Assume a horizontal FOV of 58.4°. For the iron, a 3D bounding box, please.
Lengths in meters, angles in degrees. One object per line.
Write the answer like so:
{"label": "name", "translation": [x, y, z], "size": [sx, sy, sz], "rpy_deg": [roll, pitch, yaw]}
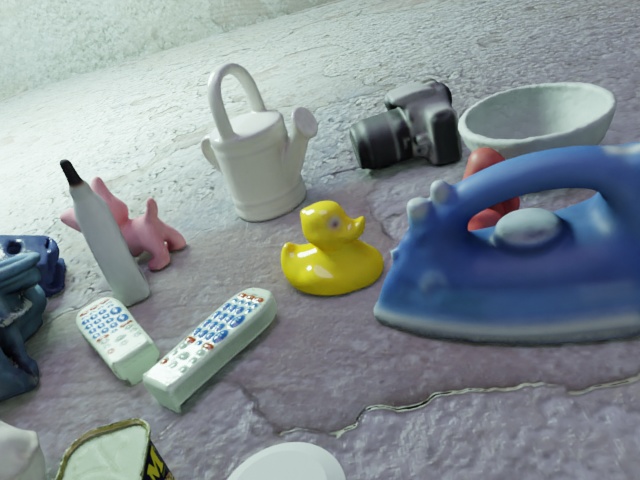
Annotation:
{"label": "iron", "translation": [0.155, -0.005, 0.446], "size": [0.257, 0.142, 0.118], "rpy_deg": [-9, 30, 14]}

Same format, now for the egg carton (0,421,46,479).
{"label": "egg carton", "translation": [-0.283, 0.191, 0.417], "size": [0.150, 0.069, 0.107], "rpy_deg": [-11, 30, 12]}

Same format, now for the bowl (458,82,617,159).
{"label": "bowl", "translation": [0.247, -0.117, 0.655], "size": [0.167, 0.075, 0.167], "rpy_deg": [-13, 30, 8]}

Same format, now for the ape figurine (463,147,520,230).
{"label": "ape figurine", "translation": [0.164, -0.046, 0.560], "size": [0.078, 0.092, 0.075], "rpy_deg": [-35, 34, -28]}

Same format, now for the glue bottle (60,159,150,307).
{"label": "glue bottle", "translation": [-0.242, -0.012, 0.633], "size": [0.037, 0.173, 0.078], "rpy_deg": [-26, 30, -14]}

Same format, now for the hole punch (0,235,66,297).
{"label": "hole punch", "translation": [-0.386, 0.028, 0.726], "size": [0.101, 0.091, 0.108], "rpy_deg": [-24, 30, -12]}

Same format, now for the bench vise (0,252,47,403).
{"label": "bench vise", "translation": [-0.337, 0.037, 0.553], "size": [0.122, 0.220, 0.206], "rpy_deg": [-30, 32, -20]}

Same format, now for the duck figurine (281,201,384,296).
{"label": "duck figurine", "translation": [0.005, 0.002, 0.569], "size": [0.104, 0.086, 0.077], "rpy_deg": [-4, 32, 22]}

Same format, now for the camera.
{"label": "camera", "translation": [0.106, -0.158, 0.772], "size": [0.137, 0.101, 0.143], "rpy_deg": [-17, 29, 0]}

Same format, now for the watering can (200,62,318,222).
{"label": "watering can", "translation": [-0.082, -0.132, 0.732], "size": [0.172, 0.194, 0.101], "rpy_deg": [-11, 30, 11]}

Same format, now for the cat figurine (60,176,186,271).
{"label": "cat figurine", "translation": [-0.249, -0.023, 0.713], "size": [0.127, 0.118, 0.067], "rpy_deg": [-6, 31, 20]}
